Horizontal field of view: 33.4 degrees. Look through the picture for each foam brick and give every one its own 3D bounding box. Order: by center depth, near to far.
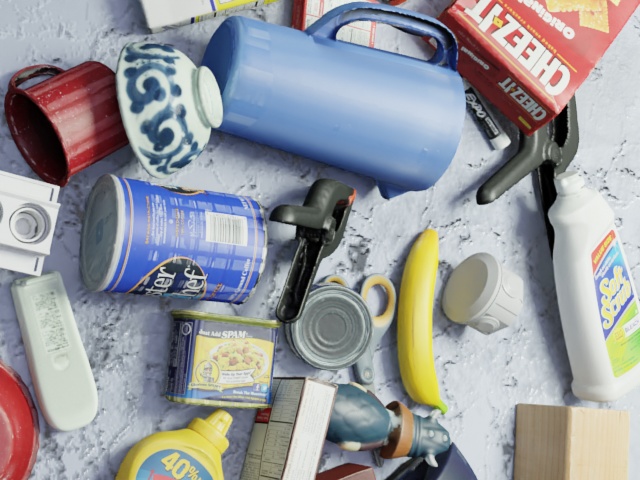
[{"bbox_3d":[0.014,0.254,1.036,0.078,0.051,0.053,-13,90,-29],"label":"foam brick"}]

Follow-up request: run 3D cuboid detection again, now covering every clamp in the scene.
[{"bbox_3d":[-0.007,0.001,1.024,0.171,0.039,0.120,-40,141,-59],"label":"clamp"},{"bbox_3d":[0.258,-0.086,1.211,0.164,0.036,0.210,40,62,-34],"label":"clamp"}]

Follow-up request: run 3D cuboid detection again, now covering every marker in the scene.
[{"bbox_3d":[0.172,-0.154,1.184,0.020,0.020,0.121,-41,104,-26],"label":"marker"}]

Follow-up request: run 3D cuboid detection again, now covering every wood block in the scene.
[{"bbox_3d":[0.270,0.284,1.153,0.090,0.090,0.206,9,80,-29],"label":"wood block"}]

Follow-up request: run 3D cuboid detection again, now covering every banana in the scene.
[{"bbox_3d":[0.104,0.086,1.112,0.069,0.037,0.198,4,84,-66],"label":"banana"}]

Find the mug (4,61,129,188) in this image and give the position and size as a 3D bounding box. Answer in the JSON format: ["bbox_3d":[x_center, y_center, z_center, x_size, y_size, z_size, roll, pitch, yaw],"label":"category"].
[{"bbox_3d":[-0.222,-0.112,0.931,0.081,0.093,0.117,-34,65,-33],"label":"mug"}]

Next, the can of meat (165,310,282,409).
[{"bbox_3d":[-0.090,0.112,0.991,0.101,0.058,0.084,9,82,-28],"label":"can of meat"}]

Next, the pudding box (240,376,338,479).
[{"bbox_3d":[-0.030,0.185,0.997,0.039,0.090,0.113,19,76,-25],"label":"pudding box"}]

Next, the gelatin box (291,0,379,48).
[{"bbox_3d":[0.013,-0.217,1.097,0.089,0.030,0.073,9,82,-27],"label":"gelatin box"}]

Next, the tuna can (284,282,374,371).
[{"bbox_3d":[0.009,0.085,1.047,0.086,0.034,0.086,0,91,-12],"label":"tuna can"}]

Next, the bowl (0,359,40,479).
[{"bbox_3d":[-0.302,0.165,0.869,0.161,0.055,0.162,3,84,-29],"label":"bowl"}]

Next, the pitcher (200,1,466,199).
[{"bbox_3d":[0.013,-0.144,1.031,0.242,0.145,0.149,12,69,-24],"label":"pitcher"}]

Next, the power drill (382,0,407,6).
[{"bbox_3d":[0.083,-0.360,1.136,0.184,0.057,0.187,-38,100,-23],"label":"power drill"}]

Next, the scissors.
[{"bbox_3d":[0.059,0.122,1.093,0.096,0.016,0.202,-27,98,-24],"label":"scissors"}]

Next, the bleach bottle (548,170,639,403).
[{"bbox_3d":[0.300,0.047,1.186,0.102,0.068,0.251,-28,107,-31],"label":"bleach bottle"}]

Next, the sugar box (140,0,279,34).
[{"bbox_3d":[-0.088,-0.261,1.002,0.176,0.048,0.093,-15,93,-3],"label":"sugar box"}]

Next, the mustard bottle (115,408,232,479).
[{"bbox_3d":[-0.142,0.230,0.949,0.096,0.058,0.191,46,66,-17],"label":"mustard bottle"}]

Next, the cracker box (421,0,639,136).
[{"bbox_3d":[0.239,-0.247,1.176,0.164,0.072,0.213,42,63,-4],"label":"cracker box"}]

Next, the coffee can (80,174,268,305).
[{"bbox_3d":[-0.131,0.001,0.952,0.140,0.103,0.103,8,81,-28],"label":"coffee can"}]
